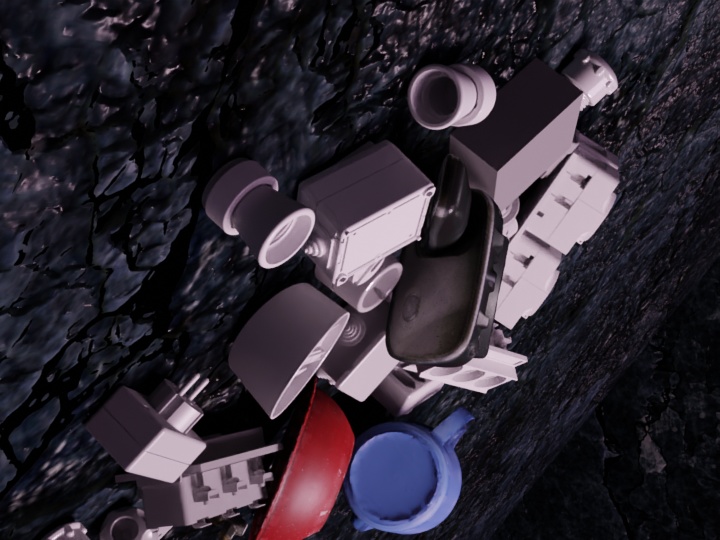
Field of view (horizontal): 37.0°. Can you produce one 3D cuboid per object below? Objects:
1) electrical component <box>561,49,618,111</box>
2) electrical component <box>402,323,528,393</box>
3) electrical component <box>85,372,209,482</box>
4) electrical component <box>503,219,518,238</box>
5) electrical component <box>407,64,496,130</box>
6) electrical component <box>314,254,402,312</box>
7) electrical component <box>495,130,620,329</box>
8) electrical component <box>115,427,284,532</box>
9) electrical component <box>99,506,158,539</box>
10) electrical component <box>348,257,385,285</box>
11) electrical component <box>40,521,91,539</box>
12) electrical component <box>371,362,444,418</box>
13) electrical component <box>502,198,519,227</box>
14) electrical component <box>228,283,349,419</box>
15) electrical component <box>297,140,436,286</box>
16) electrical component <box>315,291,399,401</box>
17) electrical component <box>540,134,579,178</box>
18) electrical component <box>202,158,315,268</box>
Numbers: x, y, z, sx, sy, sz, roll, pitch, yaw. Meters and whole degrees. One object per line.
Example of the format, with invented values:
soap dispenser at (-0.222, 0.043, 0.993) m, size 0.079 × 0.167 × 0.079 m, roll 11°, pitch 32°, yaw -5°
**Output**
electrical component at (0.193, -0.161, 0.954) m, size 0.062 × 0.048 × 0.048 m, roll -44°, pitch 160°, yaw 5°
electrical component at (0.110, 0.086, 1.142) m, size 0.079 × 0.063 × 0.121 m, roll -28°, pitch 150°, yaw 33°
electrical component at (-0.136, 0.102, 0.752) m, size 0.075 × 0.047 × 0.083 m, roll -47°, pitch 160°, yaw -4°
electrical component at (0.125, -0.038, 1.035) m, size 0.079 × 0.044 × 0.077 m, roll -39°, pitch 158°, yaw -24°
electrical component at (0.066, -0.123, 0.759) m, size 0.055 × 0.045 × 0.045 m, roll -17°, pitch 144°, yaw -55°
electrical component at (0.000, 0.000, 0.844) m, size 0.055 × 0.047 × 0.055 m, roll -41°, pitch 159°, yaw -20°
electrical component at (0.190, -0.039, 1.092) m, size 0.186 × 0.060 × 0.105 m, roll -57°, pitch 180°, yaw 23°
electrical component at (-0.123, 0.165, 0.852) m, size 0.079 × 0.063 × 0.121 m, roll -12°, pitch 174°, yaw 25°
electrical component at (-0.184, 0.217, 0.868) m, size 0.043 × 0.043 × 0.062 m, roll -41°, pitch 160°, yaw -18°
electrical component at (-0.009, -0.016, 0.797) m, size 0.040 × 0.046 × 0.040 m, roll -40°, pitch 157°, yaw -20°
electrical component at (-0.210, 0.221, 0.793) m, size 0.048 × 0.062 × 0.048 m, roll -41°, pitch 159°, yaw -20°
electrical component at (0.048, 0.133, 1.185) m, size 0.083 × 0.047 × 0.075 m, roll -26°, pitch 150°, yaw -47°
electrical component at (0.119, -0.067, 0.967) m, size 0.066 × 0.048 × 0.055 m, roll -56°, pitch 160°, yaw -16°
electrical component at (-0.051, 0.061, 0.825) m, size 0.099 × 0.064 × 0.099 m, roll -41°, pitch 159°, yaw -20°
electrical component at (-0.006, -0.040, 0.748) m, size 0.096 × 0.061 × 0.061 m, roll -29°, pitch 153°, yaw -27°
electrical component at (0.004, 0.065, 0.969) m, size 0.099 × 0.048 × 0.099 m, roll -48°, pitch 160°, yaw -1°
electrical component at (0.176, -0.114, 1.011) m, size 0.046 × 0.040 × 0.040 m, roll -52°, pitch 161°, yaw 28°
electrical component at (-0.061, -0.035, 0.643) m, size 0.045 × 0.055 × 0.045 m, roll -41°, pitch 159°, yaw -20°
